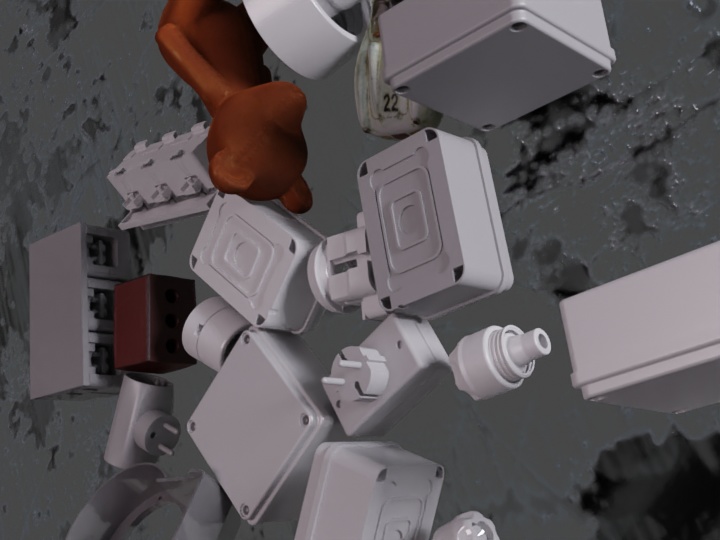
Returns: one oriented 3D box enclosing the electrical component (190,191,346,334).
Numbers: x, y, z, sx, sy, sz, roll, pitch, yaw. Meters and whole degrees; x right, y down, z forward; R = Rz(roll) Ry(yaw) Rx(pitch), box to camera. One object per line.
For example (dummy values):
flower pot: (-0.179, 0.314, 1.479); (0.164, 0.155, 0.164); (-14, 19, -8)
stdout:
electrical component: (-0.072, -0.008, 0.841); (0.113, 0.057, 0.078); (37, 108, 40)

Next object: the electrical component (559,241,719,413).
electrical component: (0.180, 0.032, 0.563); (0.109, 0.109, 0.056); (-25, 64, 38)

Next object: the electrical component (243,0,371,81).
electrical component: (-0.032, -0.204, 0.806); (0.060, 0.108, 0.108); (-28, 65, 30)

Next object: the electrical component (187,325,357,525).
electrical component: (-0.066, 0.117, 0.815); (0.108, 0.056, 0.108); (49, 115, 37)

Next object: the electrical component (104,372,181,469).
electrical component: (-0.182, 0.136, 0.929); (0.079, 0.043, 0.077); (19, 95, 43)

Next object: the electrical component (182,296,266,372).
electrical component: (-0.107, 0.056, 0.866); (0.047, 0.055, 0.055); (29, 103, 39)

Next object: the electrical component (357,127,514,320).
electrical component: (0.051, -0.030, 0.729); (0.078, 0.057, 0.113); (-24, 67, 38)

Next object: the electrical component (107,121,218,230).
electrical component: (-0.155, -0.080, 0.919); (0.121, 0.063, 0.078); (-9, 37, 42)

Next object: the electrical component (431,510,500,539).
electrical component: (0.060, 0.183, 0.701); (0.061, 0.035, 0.035); (-40, 58, 34)

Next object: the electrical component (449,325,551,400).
electrical component: (0.092, 0.056, 0.686); (0.062, 0.043, 0.043); (-27, 65, 36)

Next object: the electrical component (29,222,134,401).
electrical component: (-0.257, 0.042, 1.004); (0.089, 0.062, 0.150); (-17, 72, 40)

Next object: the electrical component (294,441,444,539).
electrical component: (0.002, 0.175, 0.726); (0.057, 0.078, 0.113); (16, 94, 41)

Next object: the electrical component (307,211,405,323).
electrical component: (0.000, 0.000, 0.773); (0.057, 0.058, 0.078); (-15, 73, 38)

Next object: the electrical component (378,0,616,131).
electrical component: (0.086, -0.144, 0.681); (0.109, 0.109, 0.056); (-23, 65, 39)

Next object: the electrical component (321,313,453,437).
electrical component: (0.006, 0.072, 0.741); (0.083, 0.076, 0.047); (-47, 55, 27)
